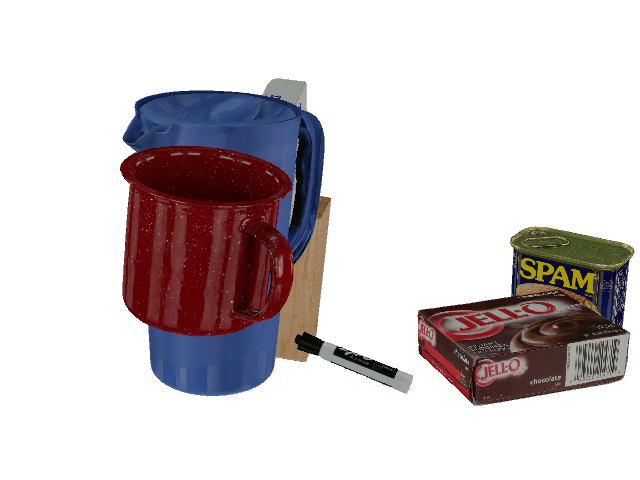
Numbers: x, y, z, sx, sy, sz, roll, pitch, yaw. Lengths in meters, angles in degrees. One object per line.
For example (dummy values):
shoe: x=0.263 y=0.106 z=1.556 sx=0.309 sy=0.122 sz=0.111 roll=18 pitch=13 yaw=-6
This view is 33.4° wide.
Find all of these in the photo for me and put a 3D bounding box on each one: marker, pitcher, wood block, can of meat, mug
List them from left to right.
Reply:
mug: x=-0.058 y=0.005 z=0.585 sx=0.117 sy=0.081 sz=0.093 roll=26 pitch=28 yaw=36
pitcher: x=-0.079 y=-0.001 z=0.896 sx=0.149 sy=0.243 sz=0.145 roll=4 pitch=20 yaw=3
wood block: x=-0.045 y=0.046 z=1.433 sx=0.090 sy=0.206 sz=0.090 roll=9 pitch=22 yaw=6
marker: x=0.031 y=0.117 z=1.036 sx=0.121 sy=0.020 sz=0.020 roll=21 pitch=5 yaw=13
can of meat: x=0.215 y=0.042 z=0.930 sx=0.102 sy=0.084 sz=0.057 roll=14 pitch=26 yaw=33

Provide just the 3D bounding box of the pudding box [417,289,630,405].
pudding box: x=0.132 y=0.069 z=0.710 sx=0.113 sy=0.039 sz=0.090 roll=-5 pitch=18 yaw=-17

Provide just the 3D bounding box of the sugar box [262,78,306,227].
sugar box: x=-0.044 y=-0.075 z=1.133 sx=0.048 sy=0.176 sz=0.093 roll=8 pitch=46 yaw=12
